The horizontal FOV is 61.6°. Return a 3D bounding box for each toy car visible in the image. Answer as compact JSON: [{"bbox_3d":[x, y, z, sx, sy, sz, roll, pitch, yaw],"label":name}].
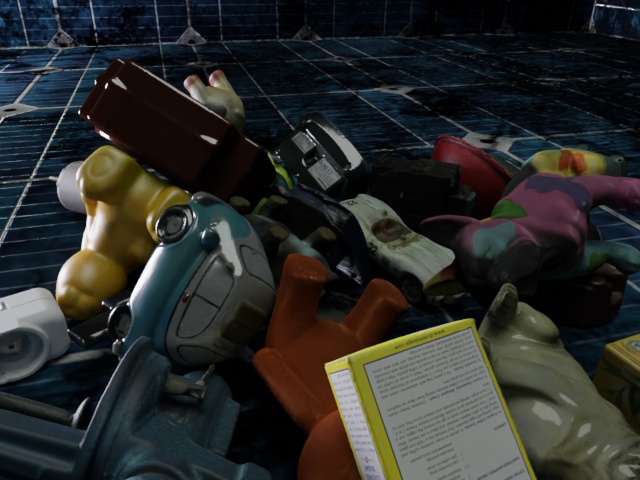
[{"bbox_3d":[-0.095,0.047,0.455,0.103,0.109,0.161,20,73,34],"label":"toy car"},{"bbox_3d":[0.091,0.008,0.637,0.073,0.056,0.202,-21,44,-35],"label":"toy car"}]

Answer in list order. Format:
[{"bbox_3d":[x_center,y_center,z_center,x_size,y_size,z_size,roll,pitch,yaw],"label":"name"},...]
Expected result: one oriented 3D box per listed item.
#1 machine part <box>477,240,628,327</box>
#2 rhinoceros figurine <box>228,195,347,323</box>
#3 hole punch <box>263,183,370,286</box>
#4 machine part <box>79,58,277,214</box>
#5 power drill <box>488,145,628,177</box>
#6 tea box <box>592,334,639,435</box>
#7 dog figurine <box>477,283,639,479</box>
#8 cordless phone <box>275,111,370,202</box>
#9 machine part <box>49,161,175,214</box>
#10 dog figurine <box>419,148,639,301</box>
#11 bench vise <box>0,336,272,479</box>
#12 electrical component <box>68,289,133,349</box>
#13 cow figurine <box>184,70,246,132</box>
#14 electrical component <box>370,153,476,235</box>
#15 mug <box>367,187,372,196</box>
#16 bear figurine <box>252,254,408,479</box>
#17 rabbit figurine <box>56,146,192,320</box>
[{"bbox_3d":[0.255,0.030,0.621,0.179,0.056,0.179,0,28,0],"label":"machine part"},{"bbox_3d":[-0.039,0.032,0.547,0.073,0.112,0.190,-4,38,-44],"label":"rhinoceros figurine"},{"bbox_3d":[-0.001,-0.002,0.622,0.092,0.115,0.142,-10,29,-36],"label":"hole punch"},{"bbox_3d":[-0.159,-0.108,0.632,0.201,0.087,0.201,33,-5,5],"label":"machine part"},{"bbox_3d":[0.361,-0.081,0.819,0.207,0.085,0.232,-17,30,-16],"label":"power drill"},{"bbox_3d":[0.306,0.141,0.401,0.098,0.068,0.170,-9,28,-19],"label":"tea box"},{"bbox_3d":[0.197,0.133,0.406,0.191,0.121,0.172,27,39,17],"label":"dog figurine"},{"bbox_3d":[0.028,-0.091,0.796,0.089,0.184,0.147,-41,63,6],"label":"cordless phone"},{"bbox_3d":[-0.281,-0.063,0.761,0.243,0.079,0.079,11,30,20],"label":"machine part"},{"bbox_3d":[0.196,-0.013,0.540,0.219,0.108,0.192,-11,31,-8],"label":"dog figurine"},{"bbox_3d":[-0.149,0.132,0.333,0.241,0.128,0.224,19,21,-3],"label":"bench vise"},{"bbox_3d":[-0.175,0.083,0.519,0.075,0.047,0.119,19,34,32],"label":"electrical component"},{"bbox_3d":[-0.171,-0.139,0.807,0.085,0.195,0.127,-24,71,-48],"label":"cow figurine"},{"bbox_3d":[0.131,-0.045,0.698,0.134,0.114,0.058,13,33,26],"label":"electrical component"},{"bbox_3d":[0.130,-0.074,0.795,0.110,0.080,0.107,32,29,5],"label":"mug"},{"bbox_3d":[0.020,0.113,0.389,0.120,0.131,0.196,19,15,-21],"label":"bear figurine"},{"bbox_3d":[-0.226,0.002,0.580,0.122,0.173,0.162,30,-12,-21],"label":"rabbit figurine"}]
